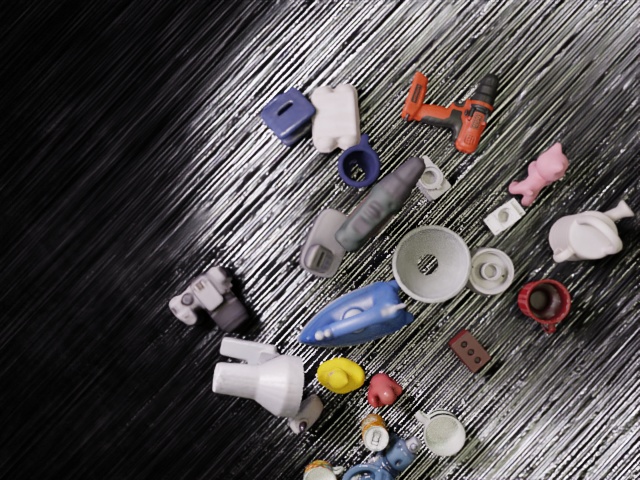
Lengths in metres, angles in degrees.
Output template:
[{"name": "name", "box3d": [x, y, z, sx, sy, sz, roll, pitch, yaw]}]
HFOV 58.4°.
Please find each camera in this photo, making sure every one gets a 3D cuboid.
[{"name": "camera", "box3d": [-0.232, 0.145, 1.238, 0.143, 0.101, 0.137, -40, 86, 0]}]

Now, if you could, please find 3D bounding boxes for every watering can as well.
[{"name": "watering can", "box3d": [0.558, -0.016, 1.175, 0.101, 0.194, 0.173, 30, 88, 3]}]

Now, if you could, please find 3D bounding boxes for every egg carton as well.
[{"name": "egg carton", "box3d": [0.034, -0.269, 1.266, 0.107, 0.069, 0.150, -5, 87, 2]}]

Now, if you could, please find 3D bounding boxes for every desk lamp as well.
[{"name": "desk lamp", "box3d": [-0.128, 0.279, 1.171, 0.203, 0.213, 0.118, 9, 87, 2]}]

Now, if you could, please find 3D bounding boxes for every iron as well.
[{"name": "iron", "box3d": [0.068, 0.174, 1.207, 0.258, 0.141, 0.119, -22, 86, 1]}]

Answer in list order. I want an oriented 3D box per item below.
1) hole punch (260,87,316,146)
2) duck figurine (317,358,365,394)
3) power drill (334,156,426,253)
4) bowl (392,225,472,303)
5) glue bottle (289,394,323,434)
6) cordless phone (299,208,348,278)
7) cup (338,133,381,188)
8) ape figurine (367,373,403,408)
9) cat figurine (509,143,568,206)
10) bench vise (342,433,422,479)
[{"name": "hole punch", "box3d": [-0.071, -0.275, 1.259, 0.108, 0.091, 0.101, -40, 86, 0]}, {"name": "duck figurine", "box3d": [0.045, 0.296, 1.229, 0.104, 0.086, 0.077, 5, 87, 2]}, {"name": "power drill", "box3d": [0.122, -0.069, 1.184, 0.075, 0.208, 0.230, 42, 89, 4]}, {"name": "bowl", "box3d": [0.237, 0.052, 1.241, 0.167, 0.075, 0.167, 0, 87, 2]}, {"name": "glue bottle", "box3d": [-0.033, 0.369, 1.184, 0.078, 0.173, 0.037, -38, 86, 0]}, {"name": "cordless phone", "box3d": [0.011, 0.004, 1.195, 0.094, 0.185, 0.148, 20, 88, 3]}, {"name": "cup", "box3d": [0.087, -0.167, 1.247, 0.091, 0.095, 0.118, 11, 87, 3]}, {"name": "ape figurine", "box3d": [0.139, 0.327, 1.222, 0.078, 0.092, 0.076, -8, 87, 2]}, {"name": "cat figurine", "box3d": [0.476, -0.140, 1.222, 0.067, 0.118, 0.128, 40, 89, 4]}, {"name": "bench vise", "box3d": [0.117, 0.480, 1.151, 0.121, 0.220, 0.207, 26, 88, 3]}]
